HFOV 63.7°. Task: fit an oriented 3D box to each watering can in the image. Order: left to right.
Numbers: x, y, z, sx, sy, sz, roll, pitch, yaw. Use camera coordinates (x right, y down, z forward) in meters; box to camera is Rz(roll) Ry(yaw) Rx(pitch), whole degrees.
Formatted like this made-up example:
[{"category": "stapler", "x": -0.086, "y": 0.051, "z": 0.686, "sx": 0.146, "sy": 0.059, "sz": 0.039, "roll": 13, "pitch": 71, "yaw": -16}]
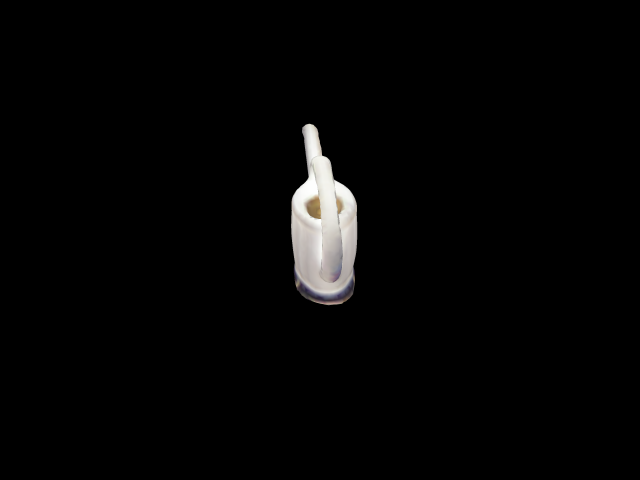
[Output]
[{"category": "watering can", "x": 0.003, "y": -0.043, "z": 0.850, "sx": 0.104, "sy": 0.219, "sz": 0.355, "roll": -3, "pitch": 33, "yaw": -4}]
